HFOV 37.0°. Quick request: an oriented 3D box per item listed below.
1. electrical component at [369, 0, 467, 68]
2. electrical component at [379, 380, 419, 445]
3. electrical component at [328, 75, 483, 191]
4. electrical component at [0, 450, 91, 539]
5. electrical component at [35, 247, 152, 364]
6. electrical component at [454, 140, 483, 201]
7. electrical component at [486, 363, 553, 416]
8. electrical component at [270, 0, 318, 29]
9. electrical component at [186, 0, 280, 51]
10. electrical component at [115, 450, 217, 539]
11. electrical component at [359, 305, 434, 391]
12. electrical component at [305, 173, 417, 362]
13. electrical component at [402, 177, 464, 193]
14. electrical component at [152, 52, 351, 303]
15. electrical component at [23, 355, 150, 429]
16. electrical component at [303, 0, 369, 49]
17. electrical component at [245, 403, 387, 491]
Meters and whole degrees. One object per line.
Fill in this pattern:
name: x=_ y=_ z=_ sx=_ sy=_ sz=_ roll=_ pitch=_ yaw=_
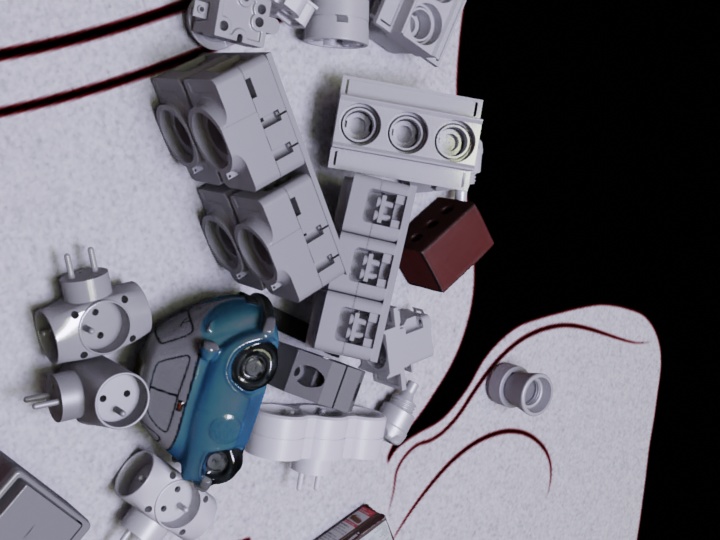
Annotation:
electrical component: x=0.055 y=-0.251 z=0.945 sx=0.079 sy=0.063 sz=0.121 roll=27 pitch=83 yaw=-37
electrical component: x=0.037 y=0.134 z=1.025 sx=0.035 sy=0.035 sz=0.061 roll=39 pitch=73 yaw=-35
electrical component: x=0.038 y=-0.117 z=0.929 sx=0.121 sy=0.063 sz=0.078 roll=9 pitch=94 yaw=-5
electrical component: x=-0.251 y=0.191 z=0.806 sx=0.061 sy=0.061 sz=0.096 roll=-52 pitch=124 yaw=-17
electrical component: x=-0.206 y=0.023 z=0.817 sx=0.077 sy=0.044 sz=0.079 roll=-19 pitch=110 yaw=-33
electrical component: x=0.098 y=-0.095 z=1.025 sx=0.035 sy=0.035 sz=0.061 roll=-4 pitch=103 yaw=-36
electrical component: x=0.163 y=0.121 z=1.102 sx=0.045 sy=0.055 sz=0.045 roll=-8 pitch=103 yaw=-35
electrical component: x=-0.063 y=-0.240 z=0.863 sx=0.078 sy=0.058 sz=0.057 roll=32 pitch=83 yaw=-36
electrical component: x=-0.105 y=-0.196 z=0.841 sx=0.066 sy=0.055 sz=0.048 roll=7 pitch=95 yaw=-37
electrical component: x=-0.169 y=0.200 z=0.879 sx=0.077 sy=0.044 sz=0.079 roll=46 pitch=72 yaw=-34
electrical component: x=0.034 y=0.066 z=1.005 sx=0.064 sy=0.042 sz=0.081 roll=-19 pitch=110 yaw=-36
electrical component: x=0.000 y=0.000 z=0.924 sx=0.062 sy=0.089 sz=0.150 roll=13 pitch=85 yaw=0
electrical component: x=0.069 y=-0.101 z=0.991 sx=0.048 sy=0.066 sz=0.055 roll=-22 pitch=108 yaw=-73
electrical component: x=-0.089 y=-0.072 z=0.846 sx=0.060 sy=0.105 sz=0.186 roll=-33 pitch=117 yaw=-27
electrical component: x=-0.210 y=0.093 z=0.806 sx=0.079 sy=0.077 sz=0.044 roll=-9 pitch=105 yaw=-34
electrical component: x=-0.019 y=-0.214 z=0.904 sx=0.055 sy=0.055 sz=0.047 roll=2 pitch=94 yaw=-37
electrical component: x=-0.041 y=0.161 z=0.961 sx=0.138 sy=0.052 sz=0.073 roll=7 pitch=95 yaw=-37
